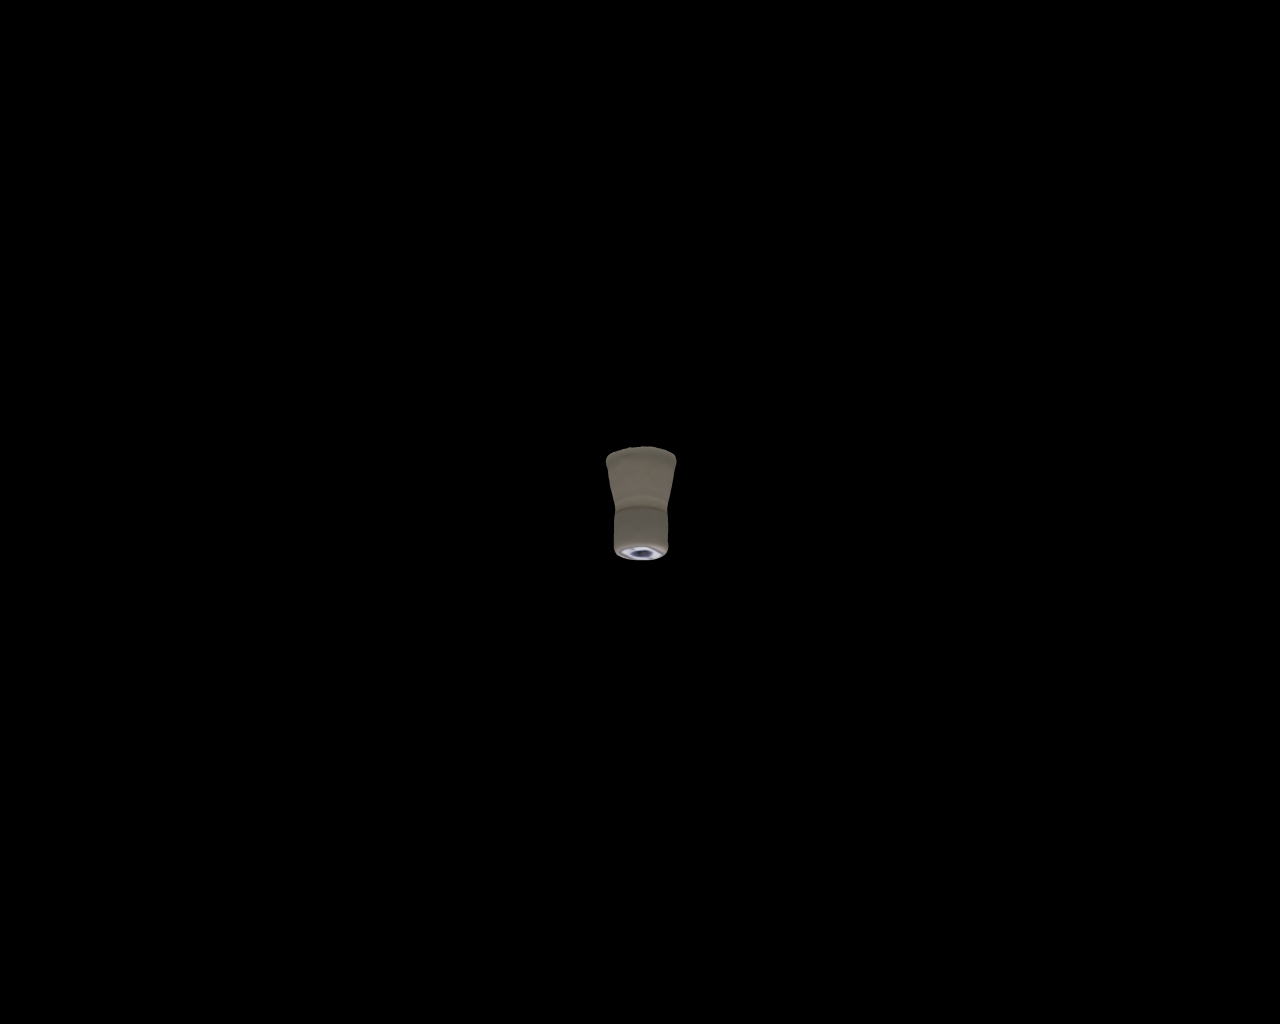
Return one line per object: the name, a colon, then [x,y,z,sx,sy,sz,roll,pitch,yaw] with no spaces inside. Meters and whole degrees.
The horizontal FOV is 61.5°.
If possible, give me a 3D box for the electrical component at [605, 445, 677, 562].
electrical component: [0.001,-0.003,0.650,0.044,0.065,0.044,0,-20,0]
